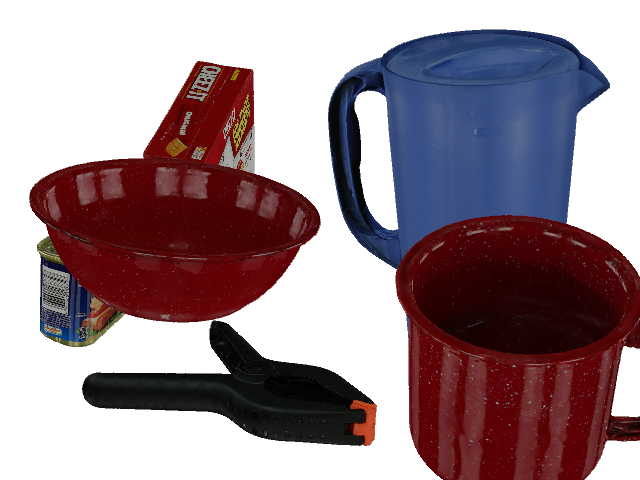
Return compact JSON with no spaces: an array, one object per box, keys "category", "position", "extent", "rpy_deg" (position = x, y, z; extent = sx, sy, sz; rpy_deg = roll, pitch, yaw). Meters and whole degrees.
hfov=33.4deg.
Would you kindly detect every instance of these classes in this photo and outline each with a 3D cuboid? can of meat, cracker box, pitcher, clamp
[{"category":"can of meat","position":[-0.202,0.033,0.929],"extent":[0.057,0.084,0.102],"rpy_deg":[15,25,14]},{"category":"cracker box","position":[-0.123,-0.054,1.124],"extent":[0.072,0.214,0.164],"rpy_deg":[11,46,9]},{"category":"pitcher","position":[0.103,-0.020,0.756],"extent":[0.144,0.243,0.149],"rpy_deg":[-18,29,-27]},{"category":"clamp","position":[-0.048,0.107,0.804],"extent":[0.210,0.036,0.164],"rpy_deg":[10,18,24]}]

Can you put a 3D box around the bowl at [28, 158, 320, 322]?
[{"category":"bowl","position":[-0.083,0.003,0.605],"extent":[0.162,0.055,0.162],"rpy_deg":[7,20,-3]}]

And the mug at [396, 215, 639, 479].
[{"category":"mug","position":[0.088,0.050,0.423],"extent":[0.117,0.081,0.093],"rpy_deg":[7,36,14]}]
